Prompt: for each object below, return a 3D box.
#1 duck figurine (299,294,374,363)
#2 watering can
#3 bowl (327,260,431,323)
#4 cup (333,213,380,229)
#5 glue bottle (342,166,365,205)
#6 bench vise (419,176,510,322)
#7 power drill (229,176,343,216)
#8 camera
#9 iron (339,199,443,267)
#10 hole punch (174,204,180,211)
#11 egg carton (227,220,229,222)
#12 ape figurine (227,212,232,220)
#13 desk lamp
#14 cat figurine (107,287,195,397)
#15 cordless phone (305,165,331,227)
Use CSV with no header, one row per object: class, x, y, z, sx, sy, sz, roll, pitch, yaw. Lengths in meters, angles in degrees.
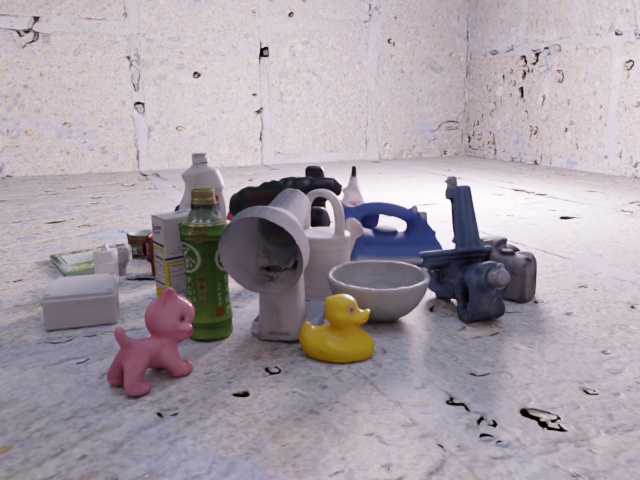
duck figurine,0.023,0.116,0.789,0.104,0.086,0.077,2,14,7
watering can,0.008,0.003,1.025,0.100,0.194,0.173,5,15,21
bowl,0.094,0.089,0.927,0.167,0.075,0.167,0,14,0
cup,0.087,-0.032,1.382,0.117,0.095,0.092,5,15,19
glue bottle,0.090,-0.116,1.561,0.078,0.173,0.037,-4,14,-17
bench vise,0.250,0.010,0.940,0.122,0.220,0.206,-10,17,-34
power drill,-0.064,-0.020,1.092,0.229,0.208,0.076,5,15,21
camera,0.341,0.041,1.065,0.142,0.101,0.137,12,18,40
iron,0.148,-0.020,1.231,0.258,0.141,0.118,0,14,-1
hole punch,-0.317,-0.043,1.438,0.108,0.091,0.101,0,14,0
egg carton,-0.267,-0.008,1.339,0.150,0.069,0.107,-4,14,-15
ape figurine,-0.214,-0.057,1.491,0.076,0.092,0.077,-7,15,-25
desk lamp,-0.058,0.038,0.840,0.117,0.213,0.203,3,14,14
cat figurine,-0.206,0.116,0.723,0.067,0.118,0.128,9,17,34
cordless phone,-0.048,-0.102,1.478,0.147,0.185,0.094,3,14,11
